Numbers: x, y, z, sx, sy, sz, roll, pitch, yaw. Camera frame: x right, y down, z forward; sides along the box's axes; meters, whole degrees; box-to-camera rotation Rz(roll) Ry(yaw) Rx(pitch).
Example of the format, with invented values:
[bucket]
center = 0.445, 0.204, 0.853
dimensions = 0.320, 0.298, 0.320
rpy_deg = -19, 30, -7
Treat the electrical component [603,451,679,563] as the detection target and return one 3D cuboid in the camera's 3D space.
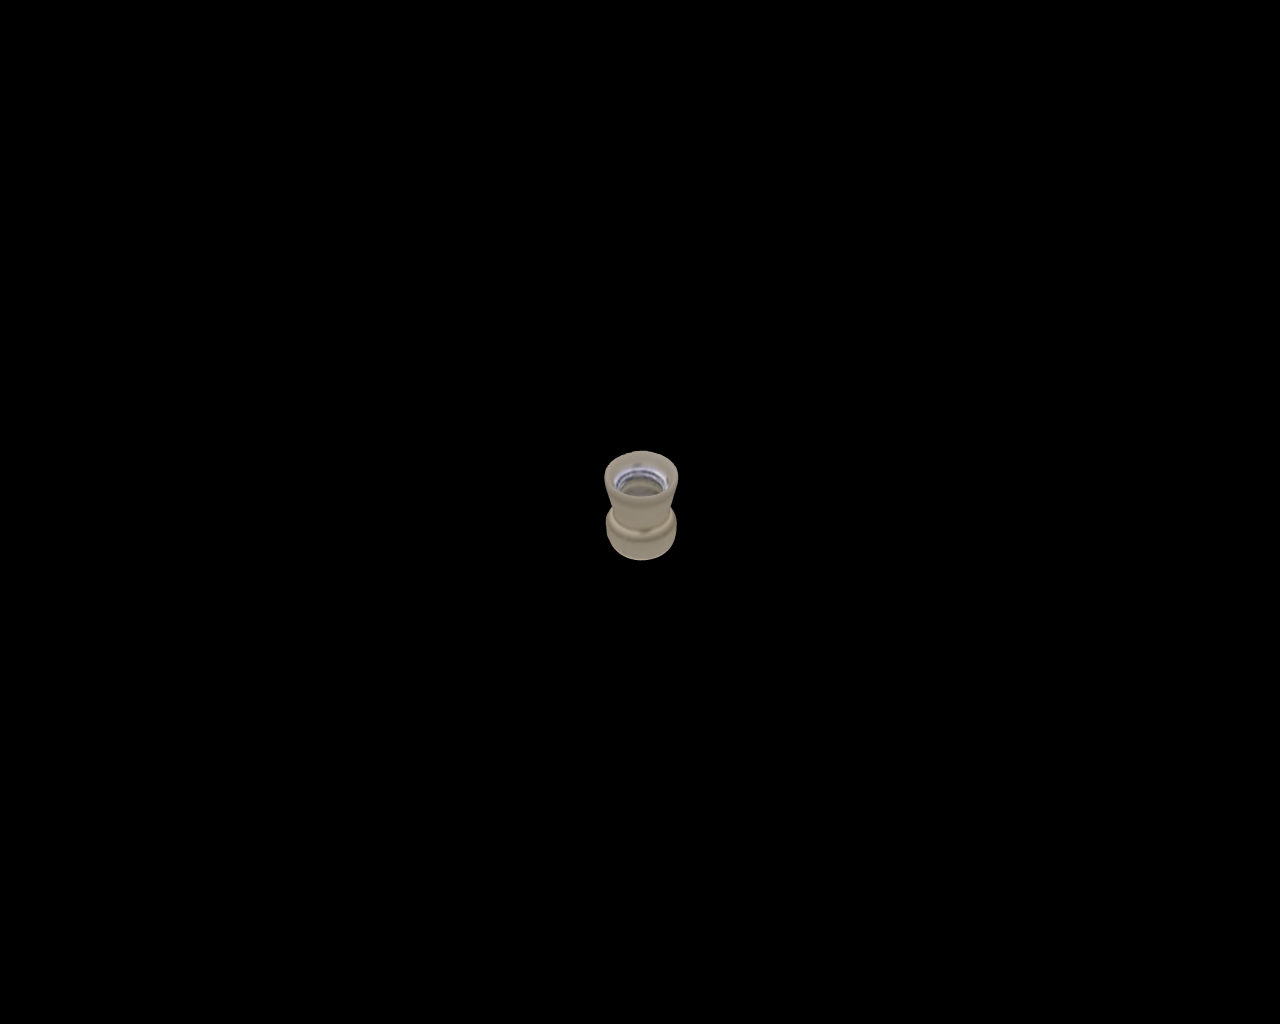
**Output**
[electrical component]
center = 0.001, -0.003, 0.650
dimensions = 0.045, 0.055, 0.045
rpy_deg = 0, 42, 0
